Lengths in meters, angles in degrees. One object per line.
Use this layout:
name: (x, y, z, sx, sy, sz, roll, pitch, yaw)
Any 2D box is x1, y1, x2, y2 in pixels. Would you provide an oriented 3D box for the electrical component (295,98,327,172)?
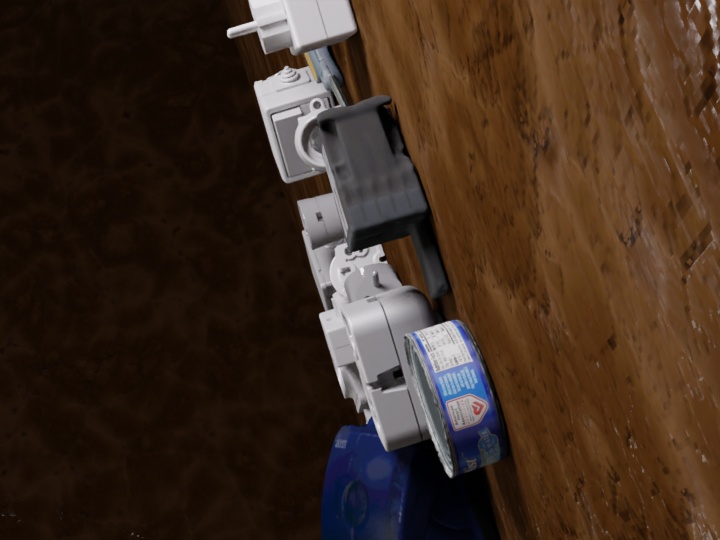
electrical component: (-0.027, -0.104, 0.857, 0.055, 0.048, 0.066, -88, -18, -80)

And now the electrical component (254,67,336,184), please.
electrical component: (-0.052, -0.132, 0.944, 0.061, 0.062, 0.096, -113, 7, -51)

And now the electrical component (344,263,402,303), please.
electrical component: (0.017, 0.029, 0.835, 0.079, 0.043, 0.077, 81, 171, -60)

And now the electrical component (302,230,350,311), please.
electrical component: (-0.028, 0.005, 1.258, 0.099, 0.048, 0.099, 79, 172, -54)

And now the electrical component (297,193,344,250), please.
electrical component: (-0.037, -0.054, 1.157, 0.055, 0.047, 0.055, 163, 90, -85)

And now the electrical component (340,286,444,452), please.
electrical component: (0.030, 0.061, 0.698, 0.053, 0.059, 0.095, -134, 27, -80)

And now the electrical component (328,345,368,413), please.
electrical component: (0.006, 0.091, 1.089, 0.150, 0.062, 0.089, 95, 157, -79)

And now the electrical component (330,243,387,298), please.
electrical component: (0.000, 0.000, 0.931, 0.055, 0.048, 0.066, 134, 118, -77)

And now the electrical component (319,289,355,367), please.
electrical component: (-0.004, 0.038, 0.980, 0.047, 0.066, 0.076, -119, 13, -69)

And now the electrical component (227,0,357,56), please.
electrical component: (-0.048, -0.161, 0.684, 0.065, 0.077, 0.047, -131, 24, -80)

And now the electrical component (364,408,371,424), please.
electrical component: (0.050, 0.222, 1.062, 0.186, 0.060, 0.105, 77, 173, -47)

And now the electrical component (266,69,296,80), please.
electrical component: (-0.069, -0.168, 1.131, 0.077, 0.043, 0.079, -146, 39, -83)
